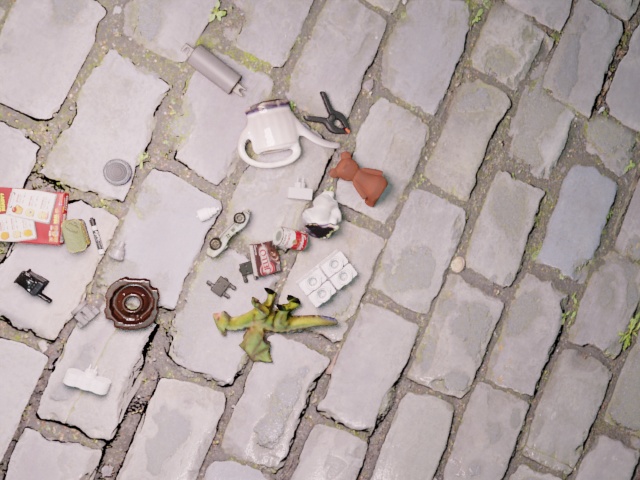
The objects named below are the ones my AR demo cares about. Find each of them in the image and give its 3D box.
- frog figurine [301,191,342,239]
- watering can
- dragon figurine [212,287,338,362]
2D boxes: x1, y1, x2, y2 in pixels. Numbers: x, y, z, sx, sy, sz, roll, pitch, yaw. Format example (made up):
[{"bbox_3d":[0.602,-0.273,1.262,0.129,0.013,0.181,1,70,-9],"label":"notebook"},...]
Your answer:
[{"bbox_3d":[0.005,-0.090,1.784,0.137,0.120,0.163,-6,52,9],"label":"frog figurine"},{"bbox_3d":[-0.114,-0.367,1.734,0.349,0.104,0.224,-14,94,-12],"label":"watering can"},{"bbox_3d":[-0.164,0.308,1.758,0.409,0.124,0.240,22,104,-11],"label":"dragon figurine"}]
